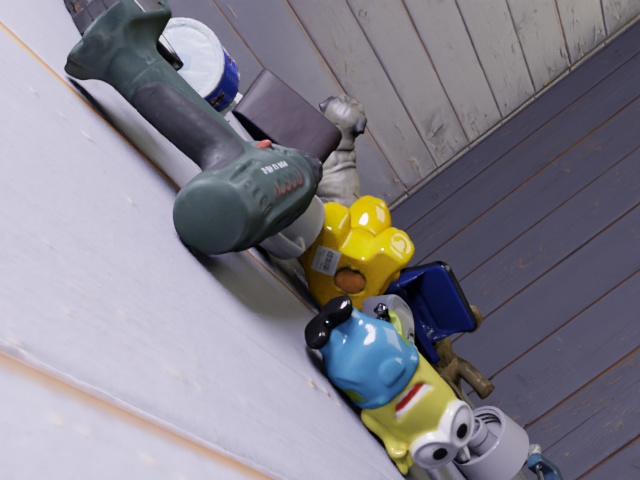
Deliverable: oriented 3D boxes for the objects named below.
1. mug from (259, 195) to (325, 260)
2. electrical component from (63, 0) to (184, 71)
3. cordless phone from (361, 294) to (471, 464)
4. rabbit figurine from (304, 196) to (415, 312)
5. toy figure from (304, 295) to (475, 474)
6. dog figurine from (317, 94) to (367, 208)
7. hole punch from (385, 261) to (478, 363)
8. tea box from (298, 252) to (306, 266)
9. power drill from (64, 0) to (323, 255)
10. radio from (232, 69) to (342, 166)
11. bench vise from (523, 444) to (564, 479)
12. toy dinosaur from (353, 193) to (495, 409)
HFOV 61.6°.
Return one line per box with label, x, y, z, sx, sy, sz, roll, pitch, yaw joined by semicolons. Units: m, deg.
mug;-0.057;-0.030;0.558;0.107;0.081;0.110;37;25;-34
electrical component;-0.212;-0.226;0.581;0.134;0.058;0.114;55;7;27
cordless phone;0.097;0.157;0.575;0.184;0.089;0.146;59;7;24
rabbit figurine;0.054;0.016;0.680;0.173;0.122;0.162;-67;166;-54
toy figure;0.064;0.122;0.475;0.180;0.082;0.089;45;19;-10
dog figurine;0.038;-0.116;0.870;0.121;0.190;0.172;-27;66;-42
hole punch;0.129;0.100;0.725;0.142;0.092;0.116;59;-32;-6
tea box;0.013;0.021;0.807;0.169;0.068;0.098;54;11;10
power drill;-0.088;-0.091;0.443;0.207;0.086;0.232;53;23;-13
radio;-0.058;-0.131;0.751;0.131;0.073;0.229;37;-11;-6
bench vise;0.361;0.419;0.800;0.223;0.129;0.241;32;28;-11
toy dinosaur;0.163;0.138;0.886;0.199;0.105;0.470;21;-44;54
